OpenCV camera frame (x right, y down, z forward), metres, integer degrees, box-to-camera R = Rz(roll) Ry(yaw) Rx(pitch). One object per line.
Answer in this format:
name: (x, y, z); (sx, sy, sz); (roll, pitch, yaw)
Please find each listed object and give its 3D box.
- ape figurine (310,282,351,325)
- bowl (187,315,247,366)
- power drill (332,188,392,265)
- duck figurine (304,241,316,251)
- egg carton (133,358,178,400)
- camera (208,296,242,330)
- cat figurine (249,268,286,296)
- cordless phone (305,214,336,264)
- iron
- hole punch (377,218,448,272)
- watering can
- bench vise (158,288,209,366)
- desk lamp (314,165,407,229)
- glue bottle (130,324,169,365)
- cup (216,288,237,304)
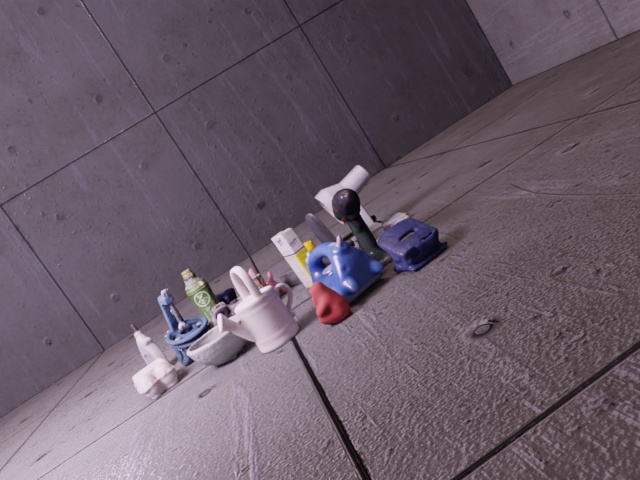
ape figurine: (0.013, 0.124, 1.153); (0.076, 0.092, 0.078); (-25, 11, 44)
bowl: (-0.235, 0.254, 1.392); (0.167, 0.075, 0.167); (-32, 8, 5)
power drill: (0.096, -0.032, 1.369); (0.075, 0.208, 0.229); (-33, 8, -4)
duck figurine: (-0.021, 0.041, 1.845); (0.104, 0.086, 0.077); (-30, 8, 14)
egg carton: (-0.434, 0.366, 1.510); (0.107, 0.069, 0.150); (-36, 8, -25)
camera: (-0.253, 0.214, 1.625); (0.143, 0.101, 0.136); (-34, 8, -15)
cat figurine: (-0.181, 0.138, 1.754); (0.127, 0.118, 0.067); (-26, 10, 38)
cordless phone: (0.014, 0.006, 1.551); (0.094, 0.185, 0.147); (-35, 8, -18)
iron: (0.025, 0.067, 1.282); (0.119, 0.141, 0.257); (-37, 9, -28)
hole punch: (0.191, 0.005, 1.192); (0.109, 0.091, 0.101); (-35, 8, -20)
watering can: (-0.142, 0.146, 1.251); (0.100, 0.194, 0.173); (-24, 11, 45)
bench vise: (-0.393, 0.242, 1.559); (0.207, 0.220, 0.122); (-27, 10, 37)
desk lamp: (0.117, -0.101, 1.708); (0.203, 0.213, 0.118); (-33, 8, -4)
glue bottle: (-0.514, 0.323, 1.712); (0.078, 0.173, 0.037); (-25, 11, 42)
cup: (-0.284, 0.211, 1.798); (0.092, 0.095, 0.117); (-36, 8, -23)
